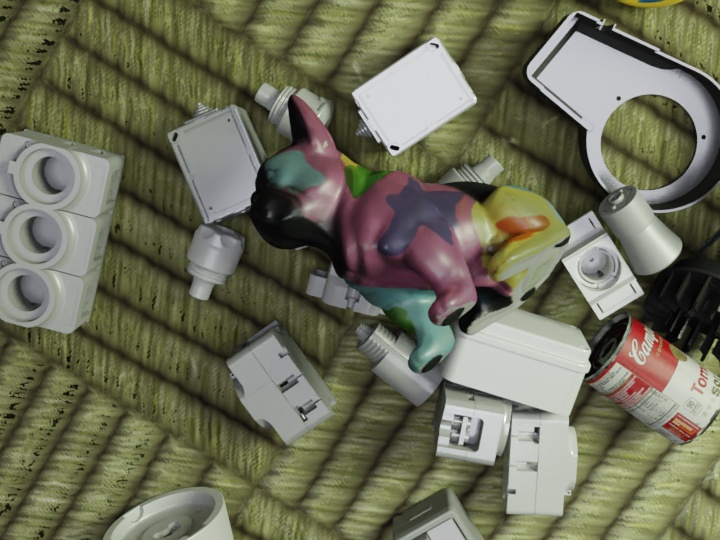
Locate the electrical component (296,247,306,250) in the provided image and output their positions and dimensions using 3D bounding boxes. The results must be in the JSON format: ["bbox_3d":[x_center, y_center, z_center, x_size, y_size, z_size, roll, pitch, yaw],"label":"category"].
[{"bbox_3d":[-0.037,-0.048,0.892,0.062,0.043,0.043,-30,98,6],"label":"electrical component"}]

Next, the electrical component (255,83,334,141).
[{"bbox_3d":[-0.056,-0.130,0.878,0.062,0.048,0.048,32,100,3],"label":"electrical component"}]

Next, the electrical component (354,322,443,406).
[{"bbox_3d":[0.029,0.074,0.911,0.081,0.043,0.043,39,100,-5],"label":"electrical component"}]

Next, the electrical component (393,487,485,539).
[{"bbox_3d":[0.077,0.250,0.933,0.062,0.061,0.096,-31,98,7],"label":"electrical component"}]

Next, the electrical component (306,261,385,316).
[{"bbox_3d":[0.000,0.000,0.893,0.078,0.058,0.057,15,103,0],"label":"electrical component"}]

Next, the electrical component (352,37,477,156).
[{"bbox_3d":[0.038,-0.136,0.864,0.096,0.061,0.061,-33,98,8],"label":"electrical component"}]

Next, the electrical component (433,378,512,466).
[{"bbox_3d":[0.093,0.123,0.894,0.056,0.089,0.050,10,101,1],"label":"electrical component"}]

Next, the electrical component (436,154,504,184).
[{"bbox_3d":[0.090,-0.068,0.883,0.062,0.043,0.043,-43,96,8],"label":"electrical component"}]

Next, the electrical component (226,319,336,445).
[{"bbox_3d":[-0.070,0.097,0.916,0.056,0.050,0.089,-35,97,8],"label":"electrical component"}]

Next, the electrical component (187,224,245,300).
[{"bbox_3d":[-0.125,-0.006,0.904,0.043,0.043,0.062,22,101,-2],"label":"electrical component"}]

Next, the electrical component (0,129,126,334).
[{"bbox_3d":[-0.261,-0.032,0.895,0.089,0.061,0.150,15,101,0],"label":"electrical component"}]

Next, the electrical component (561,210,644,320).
[{"bbox_3d":[0.191,-0.006,0.880,0.042,0.064,0.081,-32,97,11],"label":"electrical component"}]

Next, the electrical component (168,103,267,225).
[{"bbox_3d":[-0.111,-0.091,0.882,0.062,0.061,0.096,-23,91,6],"label":"electrical component"}]

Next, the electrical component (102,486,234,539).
[{"bbox_3d":[-0.159,0.240,0.920,0.108,0.108,0.060,-15,105,5],"label":"electrical component"}]

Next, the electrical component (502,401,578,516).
[{"bbox_3d":[0.153,0.159,0.918,0.056,0.050,0.089,2,101,2],"label":"electrical component"}]

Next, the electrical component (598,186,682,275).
[{"bbox_3d":[0.217,-0.034,0.843,0.044,0.044,0.065,-37,112,8],"label":"electrical component"}]

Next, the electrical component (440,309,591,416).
[{"bbox_3d":[0.127,0.068,0.889,0.113,0.078,0.057,17,104,-1],"label":"electrical component"}]
